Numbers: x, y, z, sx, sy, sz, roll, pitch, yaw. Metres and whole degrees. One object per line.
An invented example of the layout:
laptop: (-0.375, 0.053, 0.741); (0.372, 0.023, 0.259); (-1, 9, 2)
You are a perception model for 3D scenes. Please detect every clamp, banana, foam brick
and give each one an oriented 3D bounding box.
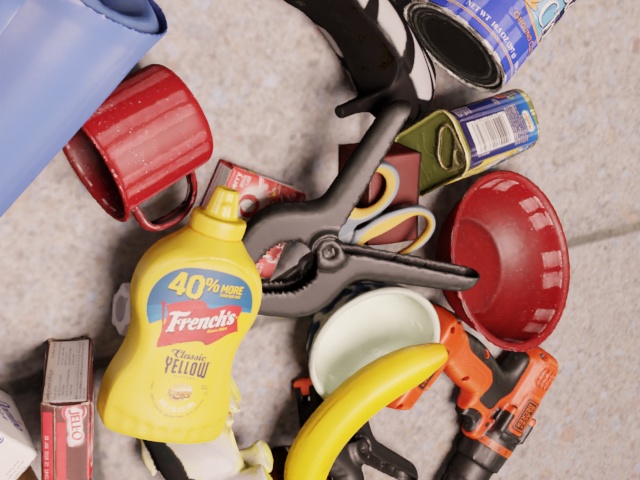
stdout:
clamp: (0.033, 0.189, 0.966); (0.120, 0.039, 0.171); (-40, 111, -56)
banana: (0.026, 0.154, 0.895); (0.069, 0.037, 0.198); (30, 101, -34)
foam brick: (0.049, -0.040, 0.896); (0.051, 0.053, 0.078); (-11, 112, -27)
clamp: (0.014, 0.010, 0.830); (0.210, 0.036, 0.164); (-30, 109, 4)

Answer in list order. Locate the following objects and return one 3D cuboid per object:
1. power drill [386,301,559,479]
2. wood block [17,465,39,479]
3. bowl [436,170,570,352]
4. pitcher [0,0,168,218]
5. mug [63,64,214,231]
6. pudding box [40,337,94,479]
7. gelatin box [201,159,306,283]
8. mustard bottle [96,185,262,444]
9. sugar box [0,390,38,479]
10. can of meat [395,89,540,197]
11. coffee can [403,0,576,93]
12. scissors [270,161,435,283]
power drill: (0.130, 0.156, 1.018); (0.187, 0.057, 0.184); (35, 85, -38)
wood block: (-0.231, 0.232, 0.740); (0.090, 0.206, 0.090); (10, 103, -33)
bowl: (0.155, 0.021, 0.960); (0.161, 0.055, 0.162); (6, 80, -40)
pitcher: (-0.217, -0.081, 0.635); (0.149, 0.145, 0.243); (27, 113, -40)
mug: (-0.125, -0.062, 0.760); (0.081, 0.093, 0.117); (-34, 115, -22)
pudding box: (-0.185, 0.134, 0.785); (0.039, 0.113, 0.090); (1, 109, -14)
gelatin box: (-0.061, -0.011, 0.855); (0.073, 0.030, 0.089); (20, 97, -35)
mustard bottle: (-0.094, 0.052, 0.783); (0.096, 0.058, 0.192); (12, 102, -24)
sugar box: (-0.280, 0.100, 0.729); (0.048, 0.093, 0.176); (-47, 124, -4)
can of meat: (0.123, -0.082, 0.894); (0.083, 0.102, 0.057); (-20, 86, -26)
coffee can: (0.150, -0.204, 0.857); (0.140, 0.103, 0.102); (-49, 125, -9)
scissors: (-0.006, 0.001, 0.853); (0.201, 0.016, 0.096); (-19, 112, -6)
